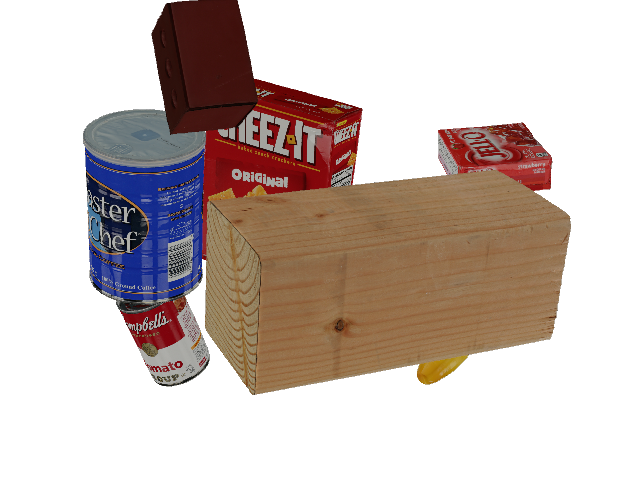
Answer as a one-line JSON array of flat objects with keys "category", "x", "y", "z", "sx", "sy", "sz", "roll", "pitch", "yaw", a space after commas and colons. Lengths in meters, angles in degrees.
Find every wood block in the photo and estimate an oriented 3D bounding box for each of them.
[{"category": "wood block", "x": 0.041, "y": 0.020, "z": 0.664, "sx": 0.205, "sy": 0.091, "sz": 0.090, "roll": -7, "pitch": 26, "yaw": -23}]

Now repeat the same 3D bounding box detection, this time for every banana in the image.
[{"category": "banana", "x": 0.126, "y": 0.072, "z": 1.027, "sx": 0.070, "sy": 0.037, "sz": 0.197, "roll": -24, "pitch": 24, "yaw": 16}]

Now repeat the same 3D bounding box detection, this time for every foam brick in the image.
[{"category": "foam brick", "x": -0.080, "y": -0.119, "z": 0.728, "sx": 0.051, "sy": 0.078, "sz": 0.053, "roll": -8, "pitch": -10, "yaw": -21}]

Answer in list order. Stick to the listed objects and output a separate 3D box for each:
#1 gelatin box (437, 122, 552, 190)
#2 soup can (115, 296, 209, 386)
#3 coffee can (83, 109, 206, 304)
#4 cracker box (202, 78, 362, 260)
[{"category": "gelatin box", "x": 0.137, "y": -0.065, "z": 0.850, "sx": 0.073, "sy": 0.030, "sz": 0.089, "roll": -5, "pitch": 25, "yaw": -2}, {"category": "soup can", "x": -0.165, "y": 0.094, "z": 1.124, "sx": 0.068, "sy": 0.102, "sz": 0.068, "roll": -15, "pitch": 29, "yaw": 8}, {"category": "coffee can", "x": -0.152, "y": -0.030, "z": 0.931, "sx": 0.103, "sy": 0.140, "sz": 0.103, "roll": 3, "pitch": 30, "yaw": -2}, {"category": "cracker box", "x": -0.051, "y": -0.061, "z": 1.205, "sx": 0.164, "sy": 0.214, "sz": 0.072, "roll": 18, "pitch": 27, "yaw": 24}]
